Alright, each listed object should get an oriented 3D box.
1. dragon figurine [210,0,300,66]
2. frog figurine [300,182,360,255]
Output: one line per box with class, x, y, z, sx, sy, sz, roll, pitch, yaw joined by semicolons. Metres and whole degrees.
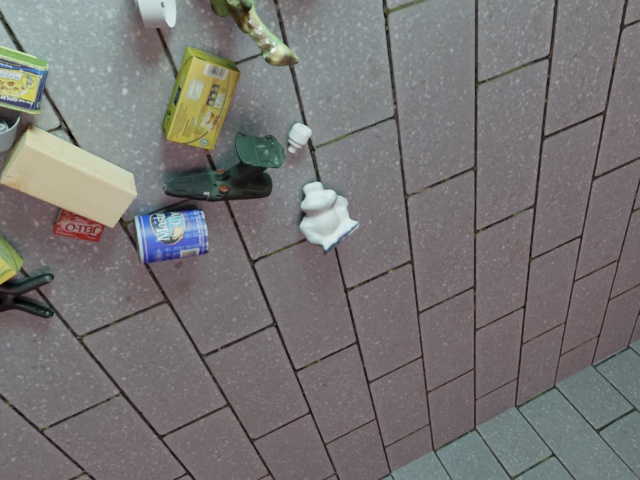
dragon figurine;-0.154;-0.429;0.784;0.122;0.248;0.403;-34;135;7
frog figurine;0.004;-0.063;1.254;0.136;0.124;0.159;-36;97;13
